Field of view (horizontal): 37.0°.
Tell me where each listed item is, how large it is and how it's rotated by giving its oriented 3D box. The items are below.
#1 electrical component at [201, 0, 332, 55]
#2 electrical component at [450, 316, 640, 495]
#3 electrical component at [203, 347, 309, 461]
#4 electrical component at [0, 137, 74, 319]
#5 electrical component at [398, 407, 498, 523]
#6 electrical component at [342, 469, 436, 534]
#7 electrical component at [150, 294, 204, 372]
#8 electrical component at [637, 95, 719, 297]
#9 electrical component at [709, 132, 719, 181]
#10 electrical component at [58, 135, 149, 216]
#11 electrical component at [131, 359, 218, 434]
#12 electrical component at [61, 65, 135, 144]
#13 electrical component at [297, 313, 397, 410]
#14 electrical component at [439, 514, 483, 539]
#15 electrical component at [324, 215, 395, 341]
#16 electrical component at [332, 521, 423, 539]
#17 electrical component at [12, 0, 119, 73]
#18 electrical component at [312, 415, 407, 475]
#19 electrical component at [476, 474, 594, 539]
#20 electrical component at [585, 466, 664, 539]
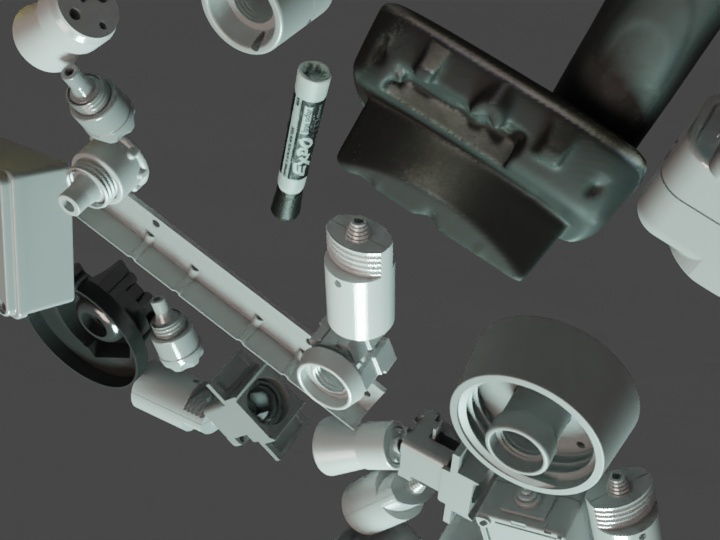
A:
[{"bbox_3d":[-0.048,-0.143,0.551,0.055,0.047,0.055,22,138,21],"label":"electrical component"},{"bbox_3d":[0.106,0.088,0.645,0.108,0.060,0.108,22,138,21],"label":"electrical component"},{"bbox_3d":[-0.084,0.106,0.828,0.081,0.042,0.064,50,142,-12],"label":"electrical component"},{"bbox_3d":[-0.260,-0.034,0.780,0.109,0.056,0.108,21,117,38],"label":"electrical component"},{"bbox_3d":[0.061,0.130,0.738,0.064,0.042,0.081,26,139,22],"label":"electrical component"},{"bbox_3d":[0.025,0.166,0.800,0.043,0.043,0.081,44,140,-6],"label":"electrical component"},{"bbox_3d":[-0.144,0.046,0.823,0.035,0.035,0.061,7,130,34],"label":"electrical component"},{"bbox_3d":[0.178,-0.025,0.482,0.095,0.053,0.059,33,141,7],"label":"electrical component"},{"bbox_3d":[0.178,-0.062,0.417,0.050,0.089,0.055,34,142,6],"label":"electrical component"},{"bbox_3d":[-0.176,-0.061,0.720,0.048,0.062,0.048,21,139,19],"label":"electrical component"},{"bbox_3d":[-0.140,0.107,0.872,0.081,0.043,0.043,21,138,22],"label":"electrical component"},{"bbox_3d":[-0.168,-0.108,0.678,0.035,0.035,0.061,18,163,24],"label":"electrical component"},{"bbox_3d":[-0.010,0.059,0.712,0.048,0.055,0.066,5,131,35],"label":"electrical component"},{"bbox_3d":[0.109,0.231,0.786,0.113,0.057,0.078,19,138,23],"label":"electrical component"},{"bbox_3d":[0.000,0.000,0.656,0.043,0.043,0.081,21,138,21],"label":"electrical component"},{"bbox_3d":[-0.003,0.246,0.841,0.057,0.113,0.078,41,146,28],"label":"electrical component"},{"bbox_3d":[-0.177,-0.149,0.649,0.055,0.045,0.045,-17,116,46],"label":"electrical component"},{"bbox_3d":[0.004,0.127,0.782,0.065,0.044,0.044,-7,123,37],"label":"electrical component"},{"bbox_3d":[0.122,0.168,0.711,0.062,0.061,0.096,8,132,33],"label":"electrical component"},{"bbox_3d":[0.167,0.157,0.678,0.043,0.043,0.081,8,132,33],"label":"electrical component"}]
